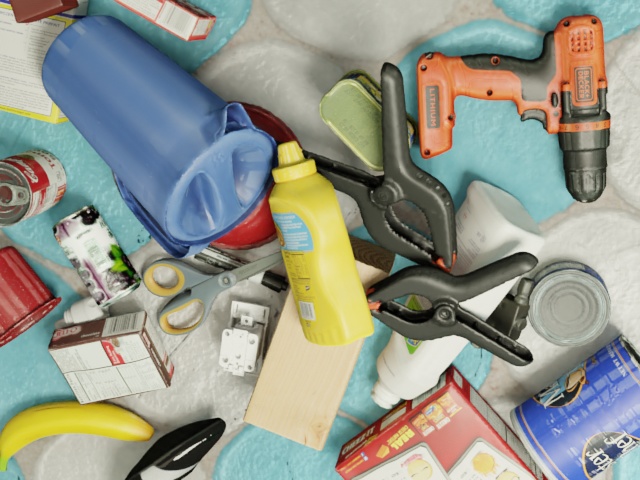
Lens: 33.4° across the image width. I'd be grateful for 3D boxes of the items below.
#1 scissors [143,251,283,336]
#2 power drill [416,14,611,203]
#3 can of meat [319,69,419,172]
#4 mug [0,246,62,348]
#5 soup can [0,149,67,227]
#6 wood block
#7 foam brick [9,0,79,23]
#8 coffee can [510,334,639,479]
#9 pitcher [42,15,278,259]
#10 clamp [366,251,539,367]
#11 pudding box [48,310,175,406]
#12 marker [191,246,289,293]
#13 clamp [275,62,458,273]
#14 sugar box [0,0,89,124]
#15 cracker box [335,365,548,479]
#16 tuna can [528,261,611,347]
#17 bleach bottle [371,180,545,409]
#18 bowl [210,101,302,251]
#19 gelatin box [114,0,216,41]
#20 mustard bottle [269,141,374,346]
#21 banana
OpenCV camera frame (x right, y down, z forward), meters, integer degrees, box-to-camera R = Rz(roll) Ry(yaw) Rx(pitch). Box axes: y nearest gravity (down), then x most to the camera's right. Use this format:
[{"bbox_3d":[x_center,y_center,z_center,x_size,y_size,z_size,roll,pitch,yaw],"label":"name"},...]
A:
[{"bbox_3d":[-0.115,0.030,1.135,0.202,0.016,0.096,-40,90,29],"label":"scissors"},{"bbox_3d":[0.191,-0.123,1.056,0.188,0.057,0.184,-3,98,7],"label":"power drill"},{"bbox_3d":[0.049,-0.119,1.064,0.102,0.084,0.057,45,105,-3],"label":"can of meat"},{"bbox_3d":[-0.350,0.065,1.174,0.081,0.093,0.117,52,141,0],"label":"mug"},{"bbox_3d":[-0.316,-0.056,1.126,0.068,0.102,0.068,2,103,8],"label":"soup can"},{"bbox_3d":[0.001,0.100,1.119,0.091,0.090,0.206,20,105,4],"label":"wood block"},{"bbox_3d":[-0.282,-0.260,1.056,0.053,0.051,0.078,-17,98,9],"label":"foam brick"},{"bbox_3d":[0.280,0.177,1.085,0.140,0.102,0.103,-38,95,14],"label":"coffee can"},{"bbox_3d":[-0.167,-0.106,1.043,0.149,0.145,0.243,-46,62,-2],"label":"pitcher"},{"bbox_3d":[0.127,0.054,1.015,0.171,0.039,0.120,10,113,7],"label":"clamp"},{"bbox_3d":[-0.229,0.131,1.173,0.113,0.039,0.090,-11,126,13],"label":"pudding box"},{"bbox_3d":[-0.091,0.029,1.153,0.121,0.020,0.020,22,105,4],"label":"marker"},{"bbox_3d":[0.055,-0.050,1.019,0.165,0.036,0.210,-22,110,34],"label":"clamp"},{"bbox_3d":[-0.297,-0.218,1.116,0.093,0.048,0.176,14,101,5],"label":"sugar box"},{"bbox_3d":[0.147,0.265,1.143,0.164,0.072,0.213,-40,95,16],"label":"cracker box"},{"bbox_3d":[0.256,0.067,1.100,0.086,0.033,0.086,2,103,9],"label":"tuna can"},{"bbox_3d":[0.126,0.068,1.097,0.068,0.102,0.251,21,115,-25],"label":"bleach bottle"},{"bbox_3d":[-0.095,-0.062,1.115,0.162,0.055,0.162,2,103,9],"label":"bowl"},{"bbox_3d":[-0.156,-0.234,1.075,0.089,0.073,0.030,30,104,2],"label":"gelatin box"},{"bbox_3d":[-0.006,0.001,1.004,0.058,0.096,0.191,-19,99,-22],"label":"mustard bottle"},{"bbox_3d":[-0.289,0.214,1.220,0.198,0.037,0.069,-13,120,13],"label":"banana"}]
